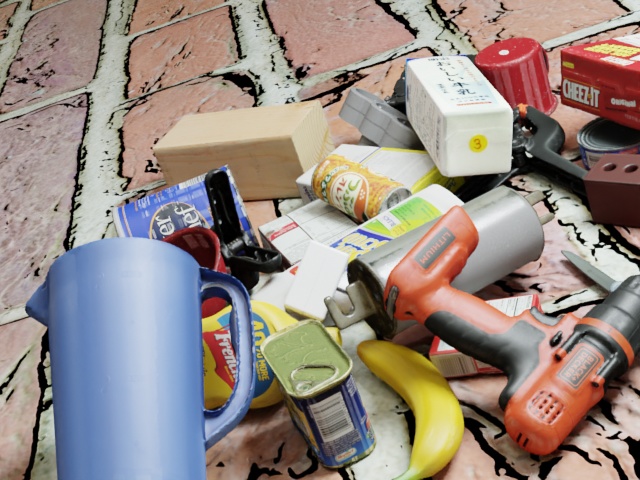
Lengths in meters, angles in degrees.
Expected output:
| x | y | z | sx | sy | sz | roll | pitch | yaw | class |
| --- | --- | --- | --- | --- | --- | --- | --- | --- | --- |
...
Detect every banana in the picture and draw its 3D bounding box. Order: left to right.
| x | y | z | sx | sy | sz | roll | pitch | yaw | class |
| --- | --- | --- | --- | --- | --- | --- | --- | --- | --- |
| 0.076 | 0.130 | 0.864 | 0.069 | 0.037 | 0.198 | -2 | 25 | -5 | banana |

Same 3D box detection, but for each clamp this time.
| x | y | z | sx | sy | sz | roll | pitch | yaw | class |
| --- | --- | --- | --- | --- | --- | --- | --- | --- | --- |
| -0.092 | -0.002 | 1.104 | 0.039 | 0.120 | 0.172 | -22 | -9 | -22 | clamp |
| 0.211 | -0.087 | 1.172 | 0.165 | 0.036 | 0.210 | -14 | 30 | 15 | clamp |

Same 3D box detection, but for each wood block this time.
| x | y | z | sx | sy | sz | roll | pitch | yaw | class |
| --- | --- | --- | --- | --- | --- | --- | --- | --- | --- |
| -0.094 | -0.108 | 1.353 | 0.206 | 0.090 | 0.090 | -2 | 33 | 29 | wood block |

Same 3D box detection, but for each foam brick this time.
| x | y | z | sx | sy | sz | roll | pitch | yaw | class |
| --- | --- | --- | --- | --- | --- | --- | --- | --- | --- |
| 0.302 | -0.047 | 1.025 | 0.078 | 0.051 | 0.052 | 7 | 38 | 41 | foam brick |

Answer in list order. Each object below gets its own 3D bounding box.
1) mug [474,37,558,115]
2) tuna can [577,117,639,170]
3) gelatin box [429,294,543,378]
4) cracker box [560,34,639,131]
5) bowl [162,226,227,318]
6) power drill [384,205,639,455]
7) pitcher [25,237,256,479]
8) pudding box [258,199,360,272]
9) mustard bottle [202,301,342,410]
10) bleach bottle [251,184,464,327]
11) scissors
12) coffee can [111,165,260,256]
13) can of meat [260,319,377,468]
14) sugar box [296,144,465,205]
| x | y | z | sx | sy | sz | roll | pitch | yaw | class |
| --- | --- | --- | --- | --- | --- | --- | --- | --- | --- |
| 0.243 | -0.200 | 1.301 | 0.117 | 0.081 | 0.093 | -39 | 33 | -31 | mug |
| 0.318 | -0.103 | 1.131 | 0.086 | 0.034 | 0.086 | -16 | 28 | 8 | tuna can |
| 0.145 | 0.083 | 0.919 | 0.089 | 0.030 | 0.073 | -9 | 29 | 23 | gelatin box |
| 0.388 | -0.173 | 1.122 | 0.213 | 0.072 | 0.164 | -14 | 24 | -22 | cracker box |
| -0.147 | 0.065 | 1.084 | 0.162 | 0.055 | 0.162 | -29 | 36 | 24 | bowl |
| 0.159 | 0.053 | 0.847 | 0.188 | 0.057 | 0.184 | 36 | 62 | 22 | power drill |
| -0.141 | 0.127 | 0.850 | 0.149 | 0.144 | 0.243 | -33 | 51 | 31 | pitcher |
| -0.008 | 0.001 | 1.156 | 0.090 | 0.039 | 0.114 | -25 | 30 | -13 | pudding box |
| -0.074 | 0.106 | 0.959 | 0.192 | 0.096 | 0.058 | -12 | -10 | 12 | mustard bottle |
| 0.033 | 0.037 | 1.043 | 0.250 | 0.068 | 0.103 | -28 | 32 | -9 | bleach bottle |
| 0.281 | 0.044 | 0.916 | 0.096 | 0.016 | 0.202 | -17 | 28 | 4 | scissors |
| -0.150 | -0.013 | 1.205 | 0.140 | 0.103 | 0.103 | -22 | 28 | -3 | coffee can |
| -0.001 | 0.127 | 0.878 | 0.057 | 0.084 | 0.102 | -25 | 28 | -11 | can of meat |
| 0.067 | -0.066 | 1.219 | 0.177 | 0.048 | 0.093 | 8 | 38 | 46 | sugar box |
